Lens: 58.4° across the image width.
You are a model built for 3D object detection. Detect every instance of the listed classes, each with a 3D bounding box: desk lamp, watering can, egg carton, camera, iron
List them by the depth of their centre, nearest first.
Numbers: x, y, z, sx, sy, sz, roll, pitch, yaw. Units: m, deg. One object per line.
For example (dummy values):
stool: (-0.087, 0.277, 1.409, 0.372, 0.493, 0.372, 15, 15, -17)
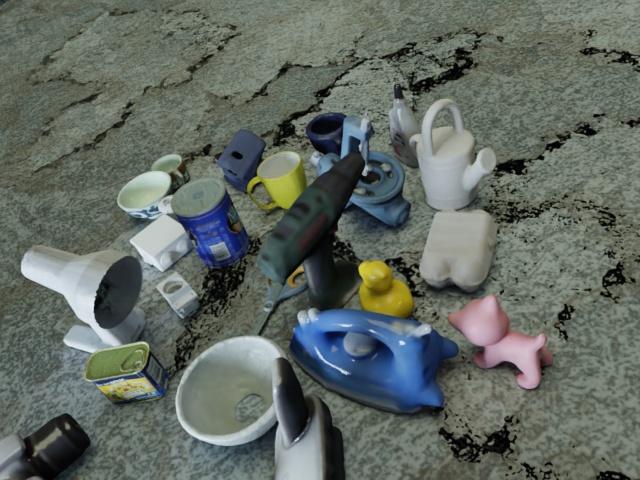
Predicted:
iron: (0.050, 0.140, 0.788, 0.257, 0.142, 0.119, 6, 48, 25)
camera: (-0.393, 0.315, 0.797, 0.137, 0.101, 0.142, -40, 46, -21)
egg carton: (0.221, 0.014, 0.910, 0.107, 0.069, 0.150, 3, 47, 23)
desk lamp: (-0.371, 0.097, 0.930, 0.202, 0.214, 0.118, 6, 48, 25)
watering can: (0.224, -0.152, 0.988, 0.172, 0.194, 0.101, 11, 50, 29)

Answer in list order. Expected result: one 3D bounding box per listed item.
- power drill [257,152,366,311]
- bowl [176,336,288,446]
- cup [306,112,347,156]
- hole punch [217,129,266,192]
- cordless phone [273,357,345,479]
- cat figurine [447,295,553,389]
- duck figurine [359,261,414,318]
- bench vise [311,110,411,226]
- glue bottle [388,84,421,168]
power drill: (0.008, 0.003, 0.895, 0.075, 0.209, 0.230, 25, 58, 37)
bowl: (-0.112, 0.223, 0.810, 0.167, 0.075, 0.167, -10, 43, 10)
cup: (0.030, -0.195, 1.177, 0.092, 0.095, 0.117, -25, 43, -6)
hole punch: (-0.163, -0.171, 1.224, 0.101, 0.091, 0.108, -39, 46, -20)
cordless phone: (-0.032, 0.239, 0.683, 0.094, 0.185, 0.147, -15, 43, 5)
cat figurine: (0.238, 0.123, 0.755, 0.127, 0.118, 0.067, 17, 54, 33)
duck figurine: (0.096, 0.072, 0.882, 0.077, 0.086, 0.104, -33, 44, -15)
bench vise: (0.051, -0.129, 1.007, 0.206, 0.220, 0.122, 9, 50, 28)
glue bottle: (0.160, -0.224, 1.101, 0.037, 0.173, 0.077, -35, 45, -16)
